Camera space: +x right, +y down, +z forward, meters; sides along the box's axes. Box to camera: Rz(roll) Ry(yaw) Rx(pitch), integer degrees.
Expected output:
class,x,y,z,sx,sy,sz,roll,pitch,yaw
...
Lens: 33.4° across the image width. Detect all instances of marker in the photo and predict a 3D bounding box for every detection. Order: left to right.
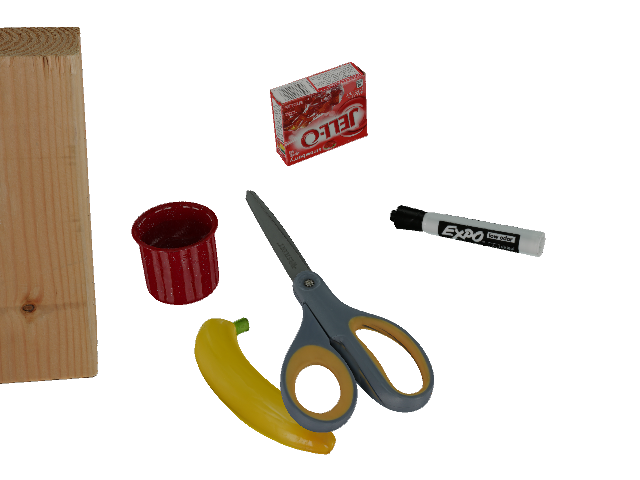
class,x,y,z,sx,sy,sz,roll,pitch,yaw
marker,0.110,-0.008,0.815,0.121,0.020,0.020,12,5,25

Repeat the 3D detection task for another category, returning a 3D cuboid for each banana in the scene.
class,x,y,z,sx,sy,sz,roll,pitch,yaw
banana,-0.056,0.108,0.851,0.069,0.037,0.198,-8,29,-23

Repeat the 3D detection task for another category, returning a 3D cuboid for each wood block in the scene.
class,x,y,z,sx,sy,sz,roll,pitch,yaw
wood block,-0.190,-0.023,0.667,0.090,0.206,0.090,-3,22,-11

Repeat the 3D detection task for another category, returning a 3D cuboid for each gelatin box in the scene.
class,x,y,z,sx,sy,sz,roll,pitch,yaw
gelatin box,0.000,-0.118,0.995,0.089,0.073,0.030,-21,47,-17

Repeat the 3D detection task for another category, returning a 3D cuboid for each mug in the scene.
class,x,y,z,sx,sy,sz,roll,pitch,yaw
mug,-0.164,0.012,1.174,0.117,0.081,0.093,25,45,33

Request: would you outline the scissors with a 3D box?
class,x,y,z,sx,sy,sz,roll,pitch,yaw
scissors,-0.017,0.043,0.651,0.096,0.016,0.202,-32,54,-26
